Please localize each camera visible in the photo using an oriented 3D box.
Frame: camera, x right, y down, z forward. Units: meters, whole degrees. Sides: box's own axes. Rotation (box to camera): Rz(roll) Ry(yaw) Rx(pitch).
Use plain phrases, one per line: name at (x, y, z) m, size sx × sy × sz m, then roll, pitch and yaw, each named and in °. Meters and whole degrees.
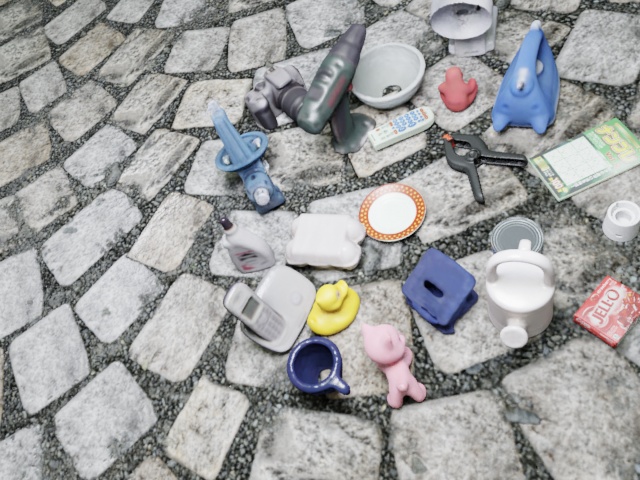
camera at (-0.080, -0.315, 1.279) m, size 0.143 × 0.101 × 0.136 m, roll -39°, pitch 56°, yaw -6°

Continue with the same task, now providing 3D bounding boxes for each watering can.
watering can at (0.302, 0.076, 0.859) m, size 0.100 × 0.194 × 0.172 m, roll -15°, pitch 57°, yaw 11°

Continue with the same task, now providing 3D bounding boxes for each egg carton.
egg carton at (0.010, 0.004, 1.079) m, size 0.150 × 0.070 × 0.107 m, roll 1°, pitch 61°, yaw 20°

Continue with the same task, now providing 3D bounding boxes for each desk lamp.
desk lamp at (0.300, -0.479, 1.176) m, size 0.117 × 0.214 × 0.203 m, roll 2°, pitch 62°, yaw 20°

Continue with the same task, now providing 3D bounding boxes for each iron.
iron at (0.401, -0.333, 1.098) m, size 0.118 × 0.142 × 0.258 m, roll 8°, pitch 64°, yaw 23°

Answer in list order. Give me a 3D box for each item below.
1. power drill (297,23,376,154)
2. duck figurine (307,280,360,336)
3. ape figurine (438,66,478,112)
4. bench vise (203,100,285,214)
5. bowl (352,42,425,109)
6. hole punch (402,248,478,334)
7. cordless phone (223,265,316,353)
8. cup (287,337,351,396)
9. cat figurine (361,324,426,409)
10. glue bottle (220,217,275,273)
power drill at (0.045, -0.283, 1.151) m, size 0.075 × 0.209 × 0.230 m, roll 22°, pitch 70°, yaw 29°
duck figurine at (0.016, 0.113, 1.002) m, size 0.104 × 0.086 × 0.077 m, roll -41°, pitch 56°, yaw -7°
ape figurine at (0.276, -0.313, 1.160) m, size 0.077 × 0.092 × 0.076 m, roll 12°, pitch 65°, yaw 25°
bench vise at (-0.144, -0.171, 1.144) m, size 0.121 × 0.220 × 0.206 m, roll -43°, pitch 56°, yaw -8°
bowl at (0.147, -0.340, 1.230) m, size 0.167 × 0.075 × 0.167 m, roll -9°, pitch 58°, yaw 14°
hole punch at (0.198, 0.085, 0.953) m, size 0.101 × 0.091 × 0.108 m, roll -44°, pitch 57°, yaw -9°
cordless phone at (-0.090, 0.099, 0.987) m, size 0.093 × 0.185 × 0.148 m, roll 14°, pitch 66°, yaw 26°
cup at (0.012, 0.222, 0.934) m, size 0.117 × 0.095 × 0.092 m, roll 31°, pitch 75°, yaw 31°
cat figurine at (0.112, 0.189, 0.905) m, size 0.067 × 0.118 × 0.127 m, roll -24°, pitch 56°, yaw 5°
glue bottle at (-0.147, 0.005, 1.069) m, size 0.078 × 0.173 × 0.037 m, roll -18°, pitch 56°, yaw 9°
